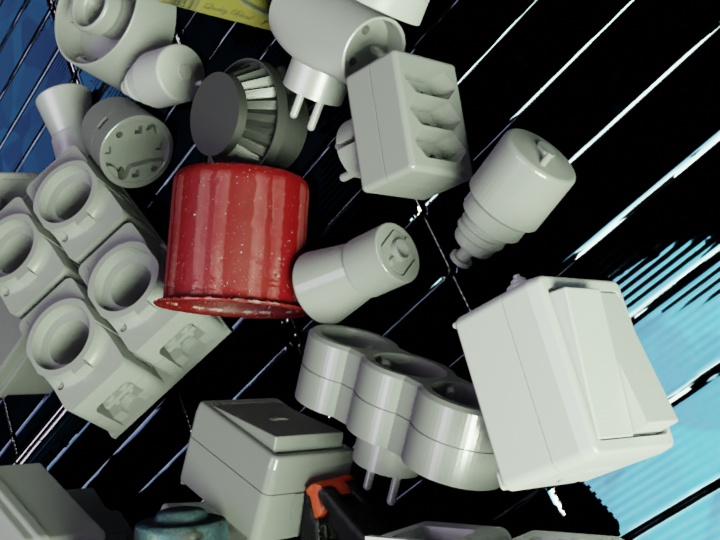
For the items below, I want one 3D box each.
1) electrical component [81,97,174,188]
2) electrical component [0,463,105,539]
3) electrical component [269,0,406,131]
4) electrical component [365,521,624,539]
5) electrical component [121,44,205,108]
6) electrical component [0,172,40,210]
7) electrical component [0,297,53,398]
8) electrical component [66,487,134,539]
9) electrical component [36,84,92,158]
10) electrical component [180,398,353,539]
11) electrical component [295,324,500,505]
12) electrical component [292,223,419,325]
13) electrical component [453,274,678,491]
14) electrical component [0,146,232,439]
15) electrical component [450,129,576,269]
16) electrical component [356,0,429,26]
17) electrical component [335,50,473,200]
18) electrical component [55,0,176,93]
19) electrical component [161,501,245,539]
[{"bbox_3d":[-0.169,-0.093,0.774,0.047,0.055,0.055,41,116,45],"label":"electrical component"},{"bbox_3d":[-0.228,0.200,0.721,0.109,0.056,0.108,27,106,45],"label":"electrical component"},{"bbox_3d":[-0.020,-0.120,0.620,0.077,0.044,0.079,40,116,41],"label":"electrical component"},{"bbox_3d":[0.063,0.211,0.472,0.105,0.060,0.186,-3,85,29],"label":"electrical component"},{"bbox_3d":[-0.143,-0.134,0.757,0.078,0.040,0.040,-2,86,47],"label":"electrical component"},{"bbox_3d":[-0.290,-0.049,0.867,0.100,0.100,0.048,-7,86,59],"label":"electrical component"},{"bbox_3d":[-0.266,0.043,0.865,0.113,0.057,0.078,-47,56,34],"label":"electrical component"},{"bbox_3d":[-0.187,0.253,0.761,0.186,0.060,0.105,42,117,41],"label":"electrical component"},{"bbox_3d":[-0.226,-0.108,0.846,0.044,0.044,0.065,-32,69,41],"label":"electrical component"},{"bbox_3d":[-0.058,0.109,0.632,0.096,0.062,0.061,26,106,45],"label":"electrical component"},{"bbox_3d":[0.018,0.084,0.558,0.138,0.052,0.073,23,104,45],"label":"electrical component"},{"bbox_3d":[0.000,0.000,0.593,0.065,0.044,0.044,-25,69,39],"label":"electrical component"},{"bbox_3d":[0.090,0.042,0.476,0.061,0.062,0.096,-33,64,41],"label":"electrical component"},{"bbox_3d":[-0.186,0.008,0.742,0.105,0.060,0.186,-43,54,1],"label":"electrical component"},{"bbox_3d":[0.070,-0.032,0.520,0.078,0.040,0.040,-54,51,30],"label":"electrical component"},{"bbox_3d":[0.017,-0.164,0.578,0.055,0.055,0.047,41,113,41],"label":"electrical component"},{"bbox_3d":[0.013,-0.070,0.578,0.077,0.047,0.065,-21,72,44],"label":"electrical component"},{"bbox_3d":[-0.178,-0.186,0.800,0.099,0.064,0.099,-8,76,34],"label":"electrical component"},{"bbox_3d":[-0.100,0.203,0.677,0.100,0.048,0.099,38,112,45],"label":"electrical component"}]
